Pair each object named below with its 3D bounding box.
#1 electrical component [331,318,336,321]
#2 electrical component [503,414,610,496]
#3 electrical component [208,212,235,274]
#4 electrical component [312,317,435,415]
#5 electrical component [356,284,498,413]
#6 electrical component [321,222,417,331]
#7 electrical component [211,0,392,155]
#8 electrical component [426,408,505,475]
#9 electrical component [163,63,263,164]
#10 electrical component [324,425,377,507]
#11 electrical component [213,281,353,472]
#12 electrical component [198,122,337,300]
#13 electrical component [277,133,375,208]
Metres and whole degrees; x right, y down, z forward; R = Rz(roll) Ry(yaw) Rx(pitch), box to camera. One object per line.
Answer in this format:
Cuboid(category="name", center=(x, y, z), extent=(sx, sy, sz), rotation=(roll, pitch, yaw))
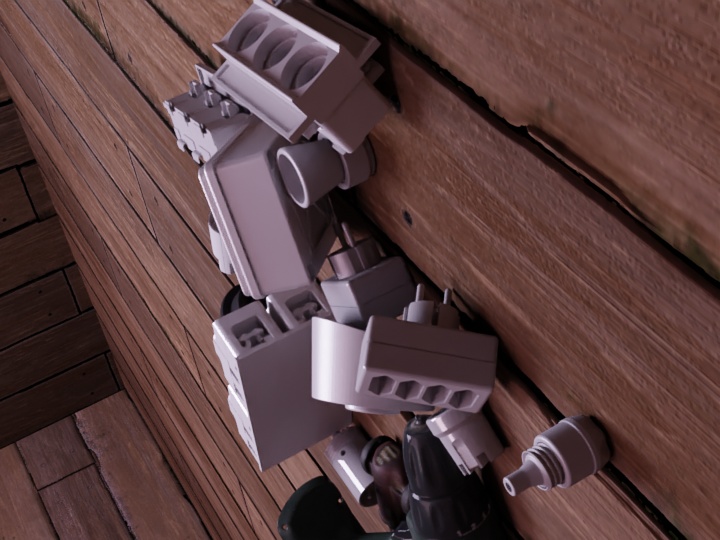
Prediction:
Cuboid(category="electrical component", center=(-0.013, 0.069, 0.936), extent=(0.040, 0.040, 0.046), rotation=(90, 155, -54))
Cuboid(category="electrical component", center=(0.109, 0.109, 0.611), extent=(0.035, 0.061, 0.035), rotation=(53, 159, 31))
Cuboid(category="electrical component", center=(-0.135, -0.030, 1.133), extent=(0.043, 0.043, 0.081), rotation=(54, 160, 29))
Cuboid(category="electrical component", center=(0.011, 0.071, 0.779), extent=(0.099, 0.099, 0.064), rotation=(179, 98, -70))
Cuboid(category="electrical component", center=(0.045, 0.044, 0.700), extent=(0.047, 0.083, 0.075), rotation=(105, 174, -64))
Cuboid(category="electrical component", center=(0.000, 0.000, 0.792), extent=(0.076, 0.047, 0.066), rotation=(66, 162, -7))
Cuboid(category="electrical component", center=(-0.037, -0.125, 0.688), extent=(0.063, 0.078, 0.121), rotation=(41, -179, -40))
Cuboid(category="electrical component", center=(0.075, 0.115, 0.754), extent=(0.046, 0.040, 0.040), rotation=(58, 162, 4))
Cuboid(category="electrical component", center=(-0.120, -0.126, 0.930), extent=(0.121, 0.063, 0.078), rotation=(37, 148, 55))
Cuboid(category="electrical component", center=(-0.003, 0.190, 1.064), extent=(0.081, 0.043, 0.043), rotation=(49, 157, 39))
Cuboid(category="electrical component", center=(-0.073, 0.099, 1.034), extent=(0.060, 0.105, 0.186), rotation=(51, 158, 36))
Cuboid(category="electrical component", center=(-0.065, -0.050, 0.814), extent=(0.108, 0.056, 0.108), rotation=(-66, -40, -64))
Cuboid(category="electrical component", center=(-0.023, -0.074, 0.744), extent=(0.045, 0.055, 0.045), rotation=(53, 159, 31))
